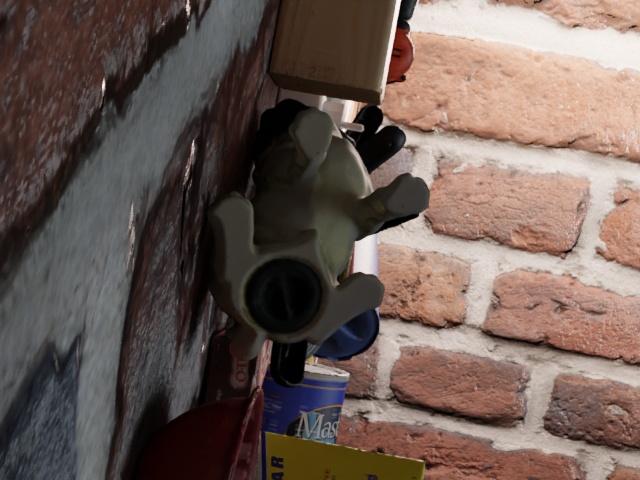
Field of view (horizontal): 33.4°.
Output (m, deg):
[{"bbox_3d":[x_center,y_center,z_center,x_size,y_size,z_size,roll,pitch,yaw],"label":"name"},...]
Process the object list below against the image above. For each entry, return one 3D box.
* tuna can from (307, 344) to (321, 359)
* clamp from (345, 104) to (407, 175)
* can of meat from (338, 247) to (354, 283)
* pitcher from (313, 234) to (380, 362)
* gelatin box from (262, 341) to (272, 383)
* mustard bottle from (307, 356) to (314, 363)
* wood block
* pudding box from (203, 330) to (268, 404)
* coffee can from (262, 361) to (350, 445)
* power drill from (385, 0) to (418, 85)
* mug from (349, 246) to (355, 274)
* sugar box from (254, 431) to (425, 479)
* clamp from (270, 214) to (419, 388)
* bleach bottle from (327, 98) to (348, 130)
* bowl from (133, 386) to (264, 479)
[{"bbox_3d":[-0.026,0.086,1.148,0.085,0.034,0.086,-26,123,-48],"label":"tuna can"},{"bbox_3d":[0.011,-0.059,0.996,0.172,0.039,0.120,-43,-167,16],"label":"clamp"},{"bbox_3d":[-0.007,0.001,1.083,0.102,0.084,0.057,-76,175,-51],"label":"can of meat"},{"bbox_3d":[0.024,0.043,1.553,0.149,0.145,0.242,-51,-163,31],"label":"pitcher"},{"bbox_3d":[-0.057,0.089,0.948,0.089,0.030,0.073,-74,174,-63],"label":"gelatin box"},{"bbox_3d":[-0.033,0.124,1.267,0.192,0.058,0.096,97,10,-55],"label":"mustard bottle"},{"bbox_3d":[0.024,-0.220,0.852,0.091,0.090,0.206,7,93,-86],"label":"wood block"},{"bbox_3d":[-0.066,0.124,0.807,0.090,0.039,0.113,19,81,-87],"label":"pudding box"},{"bbox_3d":[-0.034,0.188,1.026,0.103,0.103,0.140,36,65,-87],"label":"coffee can"},{"bbox_3d":[0.084,-0.252,1.096,0.184,0.057,0.188,-108,-151,-83],"label":"power drill"},{"bbox_3d":[0.004,0.029,1.291,0.117,0.093,0.081,-117,-156,-52],"label":"mug"},{"bbox_3d":[-0.009,0.210,0.862,0.048,0.176,0.093,96,4,-69],"label":"sugar box"},{"bbox_3d":[-0.002,-0.001,0.825,0.165,0.036,0.210,-52,-153,14],"label":"clamp"},{"bbox_3d":[0.011,-0.182,1.031,0.102,0.068,0.251,-74,176,-68],"label":"bleach bottle"},{"bbox_3d":[-0.074,0.156,0.589,0.162,0.055,0.162,12,89,-87],"label":"bowl"}]
